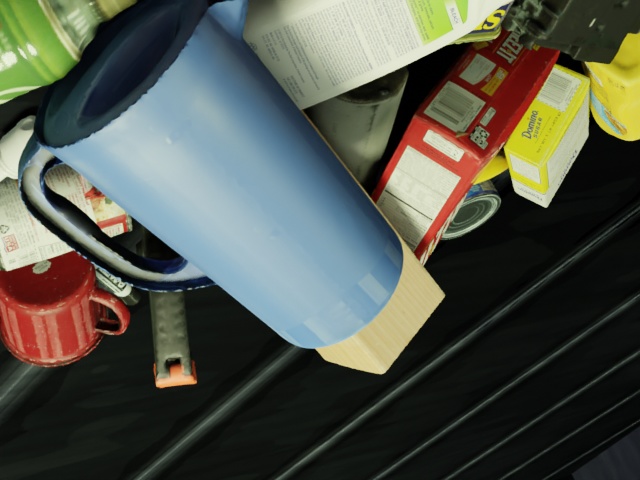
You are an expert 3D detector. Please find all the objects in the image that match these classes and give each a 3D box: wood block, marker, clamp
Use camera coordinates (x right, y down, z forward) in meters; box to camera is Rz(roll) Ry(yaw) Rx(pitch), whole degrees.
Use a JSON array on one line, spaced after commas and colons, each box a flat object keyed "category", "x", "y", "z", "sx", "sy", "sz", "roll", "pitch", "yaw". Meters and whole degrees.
[{"category": "wood block", "x": -0.006, "y": 0.001, "z": 0.847, "sx": 0.090, "sy": 0.206, "sz": 0.090, "roll": -49, "pitch": -154, "yaw": -20}, {"category": "marker", "x": -0.192, "y": 0.035, "z": 0.980, "sx": 0.020, "sy": 0.020, "sz": 0.121, "roll": -27, "pitch": 156, "yaw": 1}, {"category": "clamp", "x": -0.118, "y": 0.005, "z": 0.789, "sx": 0.036, "sy": 0.210, "sz": 0.165, "roll": -6, "pitch": 145, "yaw": -9}]

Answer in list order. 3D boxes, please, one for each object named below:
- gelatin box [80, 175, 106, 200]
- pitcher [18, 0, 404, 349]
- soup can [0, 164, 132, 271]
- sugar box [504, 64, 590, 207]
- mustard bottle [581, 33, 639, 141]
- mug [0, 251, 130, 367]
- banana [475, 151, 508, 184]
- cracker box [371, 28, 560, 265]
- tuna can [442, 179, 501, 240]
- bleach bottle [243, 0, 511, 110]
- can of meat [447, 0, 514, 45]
[{"category": "gelatin box", "x": -0.132, "y": -0.077, "z": 0.730, "sx": 0.073, "sy": 0.089, "sz": 0.030, "roll": -11, "pitch": 174, "yaw": -29}, {"category": "pitcher", "x": -0.061, "y": -0.030, "z": 0.683, "sx": 0.149, "sy": 0.145, "sz": 0.242, "roll": -5, "pitch": 140, "yaw": 43}, {"category": "soup can", "x": -0.199, "y": -0.023, "z": 0.798, "sx": 0.102, "sy": 0.068, "sz": 0.068, "roll": -19, "pitch": 155, "yaw": -15}, {"category": "sugar box", "x": 0.220, "y": -0.096, "z": 1.024, "sx": 0.093, "sy": 0.048, "sz": 0.176, "roll": -60, "pitch": 166, "yaw": -3}, {"category": "mustard bottle", "x": 0.280, "y": -0.145, "z": 0.993, "sx": 0.058, "sy": 0.096, "sz": 0.191, "roll": -31, "pitch": 155, "yaw": 6}, {"category": "mug", "x": -0.214, "y": 0.049, "z": 0.886, "sx": 0.117, "sy": 0.093, "sz": 0.081, "roll": 18, "pitch": 146, "yaw": 6}, {"category": "banana", "x": 0.107, "y": -0.054, "z": 1.084, "sx": 0.197, "sy": 0.037, "sz": 0.069, "roll": -24, "pitch": 174, "yaw": -2}, {"category": "cracker box", "x": 0.108, "y": -0.069, "z": 0.919, "sx": 0.164, "sy": 0.072, "sz": 0.214, "roll": -52, "pitch": 172, "yaw": -37}, {"category": "tuna can", "x": 0.152, "y": -0.037, "z": 1.158, "sx": 0.086, "sy": 0.034, "sz": 0.086, "roll": -22, "pitch": 155, "yaw": -11}, {"category": "bleach bottle", "x": 0.053, "y": -0.157, "z": 0.705, "sx": 0.251, "sy": 0.068, "sz": 0.102, "roll": -17, "pitch": 140, "yaw": 13}, {"category": "can of meat", "x": 0.102, "y": -0.192, "z": 0.775, "sx": 0.101, "sy": 0.057, "sz": 0.084, "roll": -12, "pitch": 150, "yaw": -29}]
